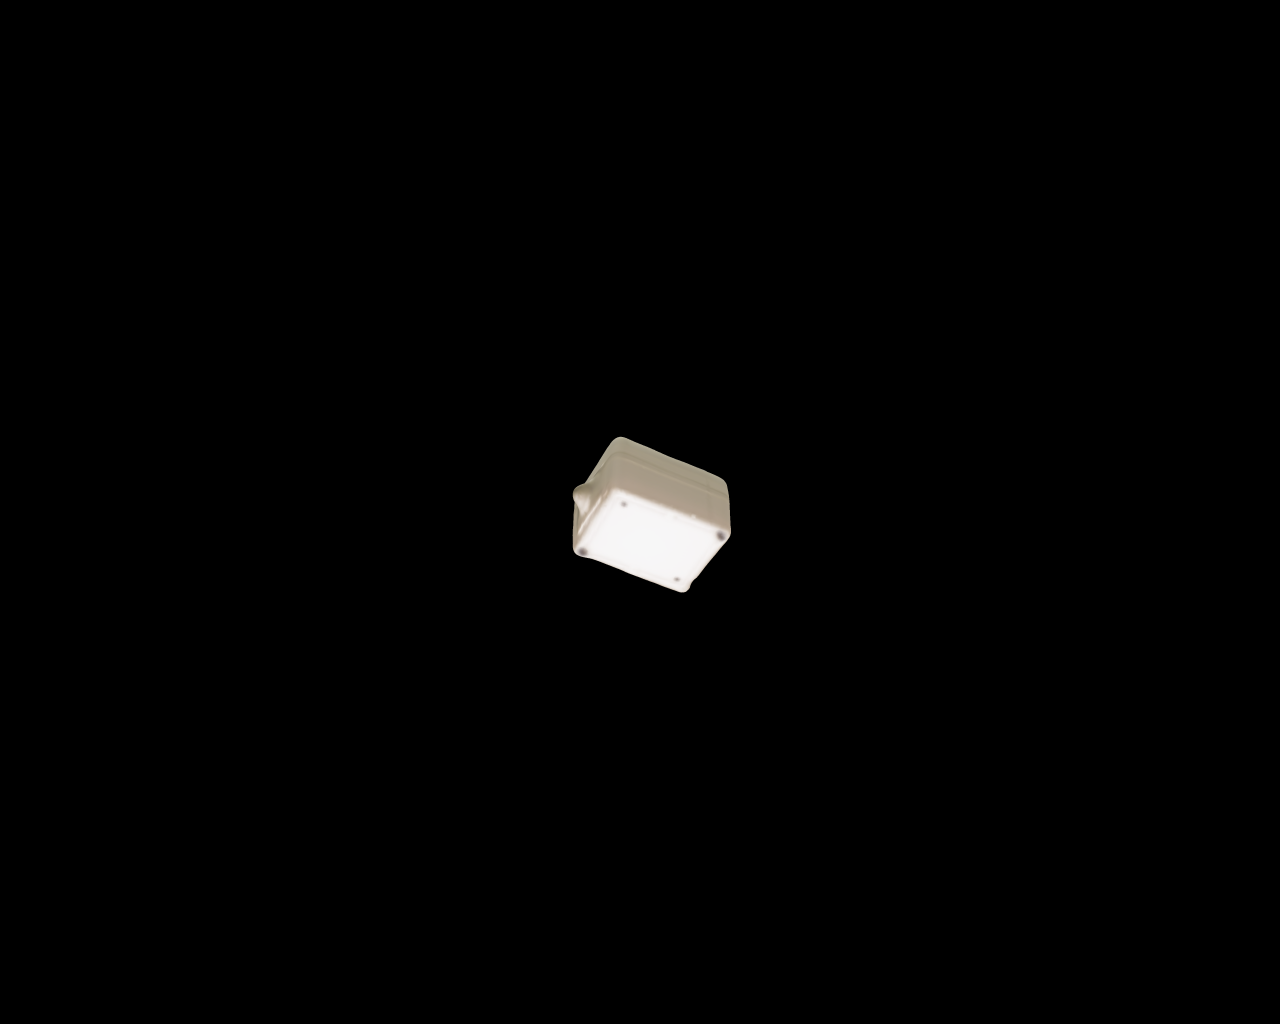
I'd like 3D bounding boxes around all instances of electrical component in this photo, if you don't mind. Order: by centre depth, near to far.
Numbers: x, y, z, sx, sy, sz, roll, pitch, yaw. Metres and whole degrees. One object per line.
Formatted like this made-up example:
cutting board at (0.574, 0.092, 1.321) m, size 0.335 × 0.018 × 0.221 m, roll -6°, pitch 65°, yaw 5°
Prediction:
electrical component at (0.001, -0.003, 0.650) m, size 0.096 × 0.061 × 0.061 m, roll 22°, pitch 38°, yaw -18°
